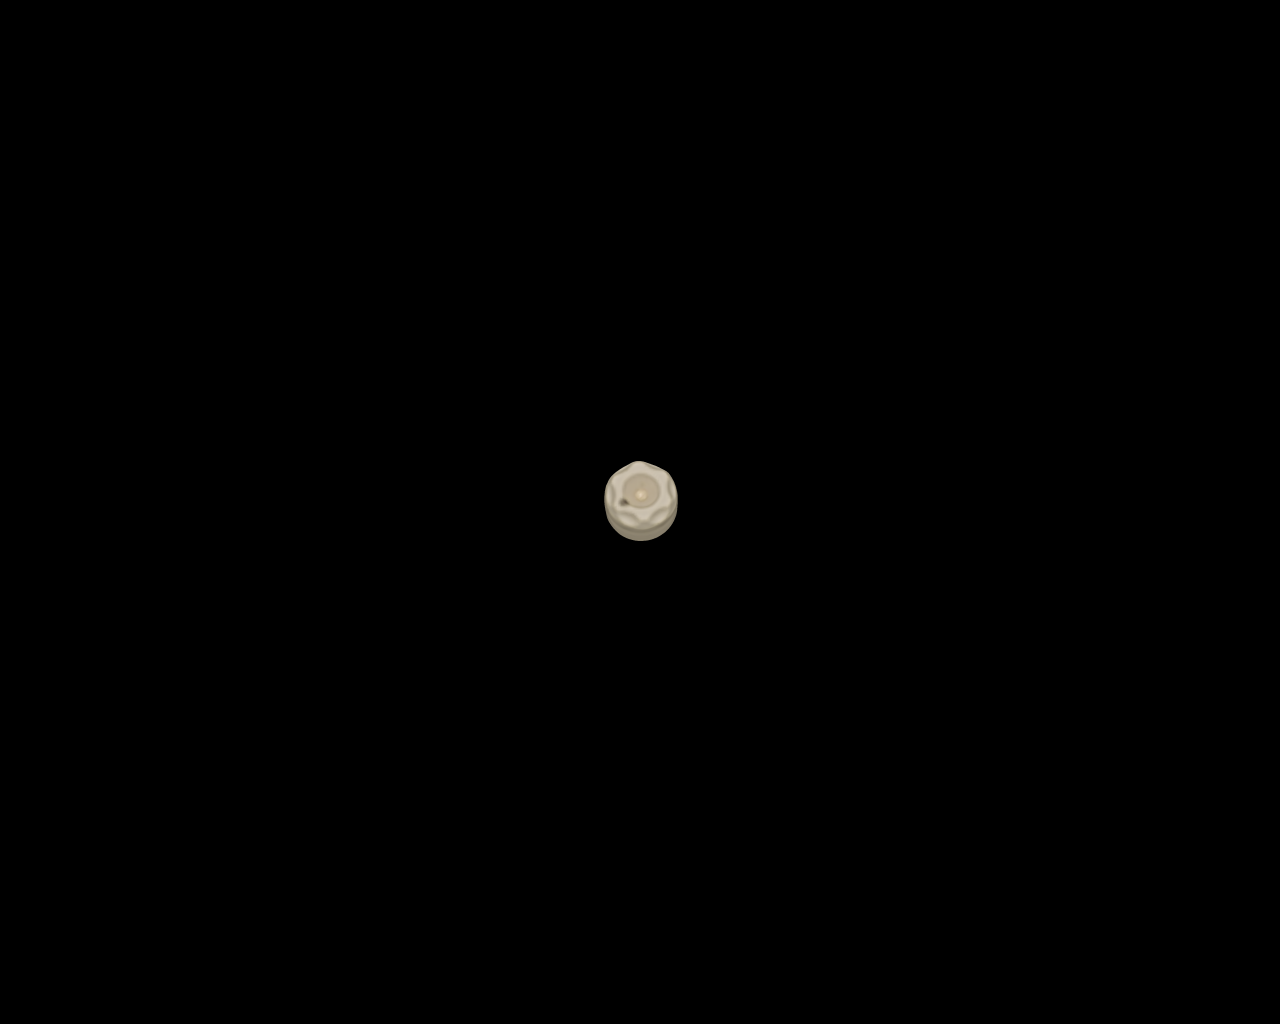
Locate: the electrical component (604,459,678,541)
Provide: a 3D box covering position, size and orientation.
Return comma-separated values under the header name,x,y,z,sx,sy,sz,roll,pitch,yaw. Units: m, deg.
name,x,y,z,sx,sy,sz,roll,pitch,yaw
electrical component,0.001,-0.003,0.650,0.043,0.043,0.062,0,-20,0
